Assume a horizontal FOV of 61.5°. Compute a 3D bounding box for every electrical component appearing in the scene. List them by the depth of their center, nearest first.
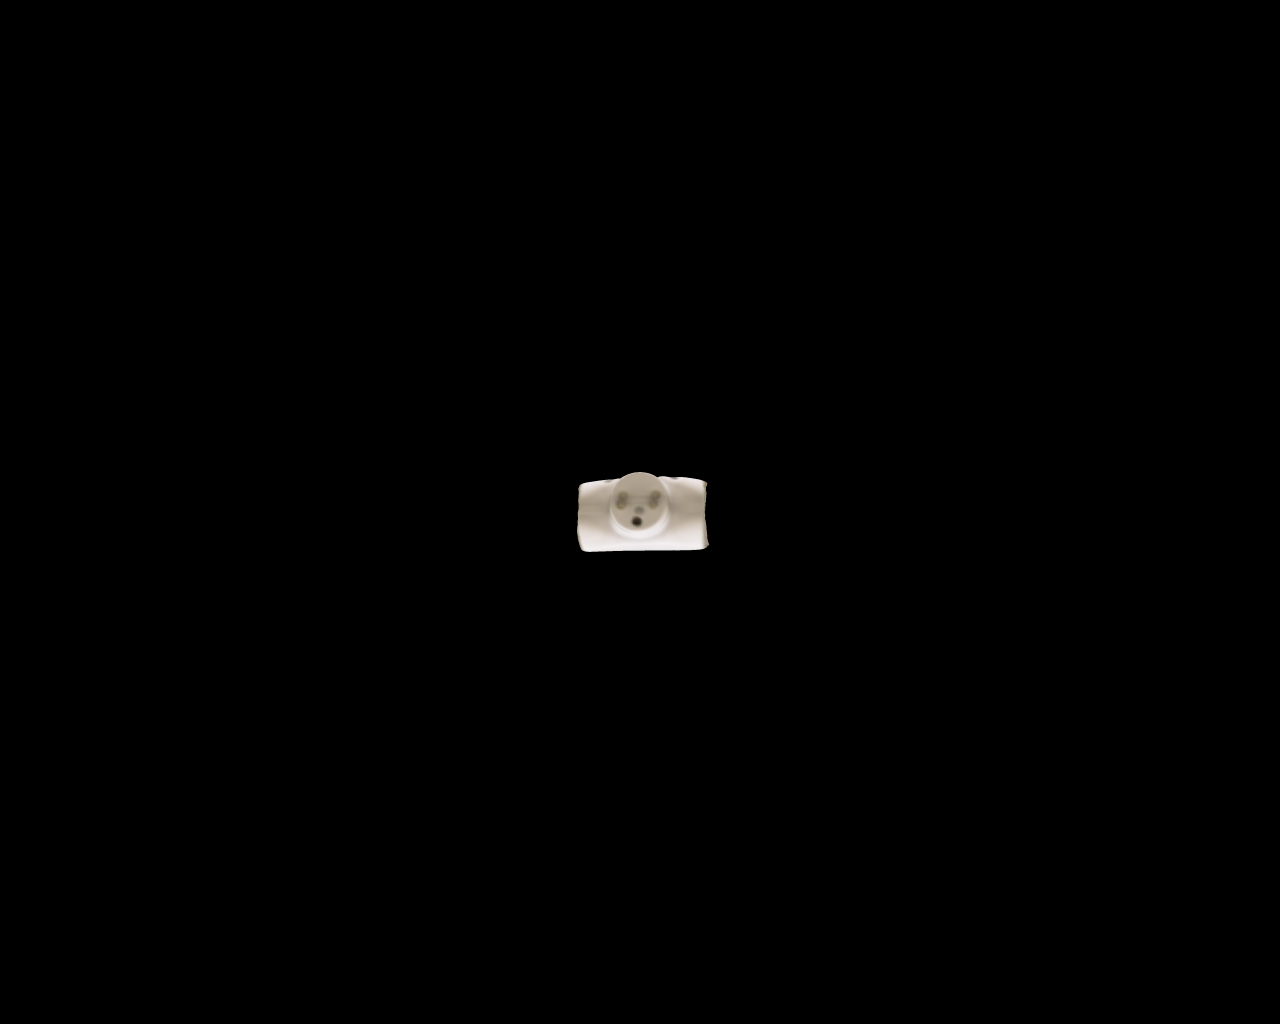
[{"bbox_3d":[0.001,-0.003,0.650,0.077,0.044,0.079,-1,-15,5],"label":"electrical component"}]
